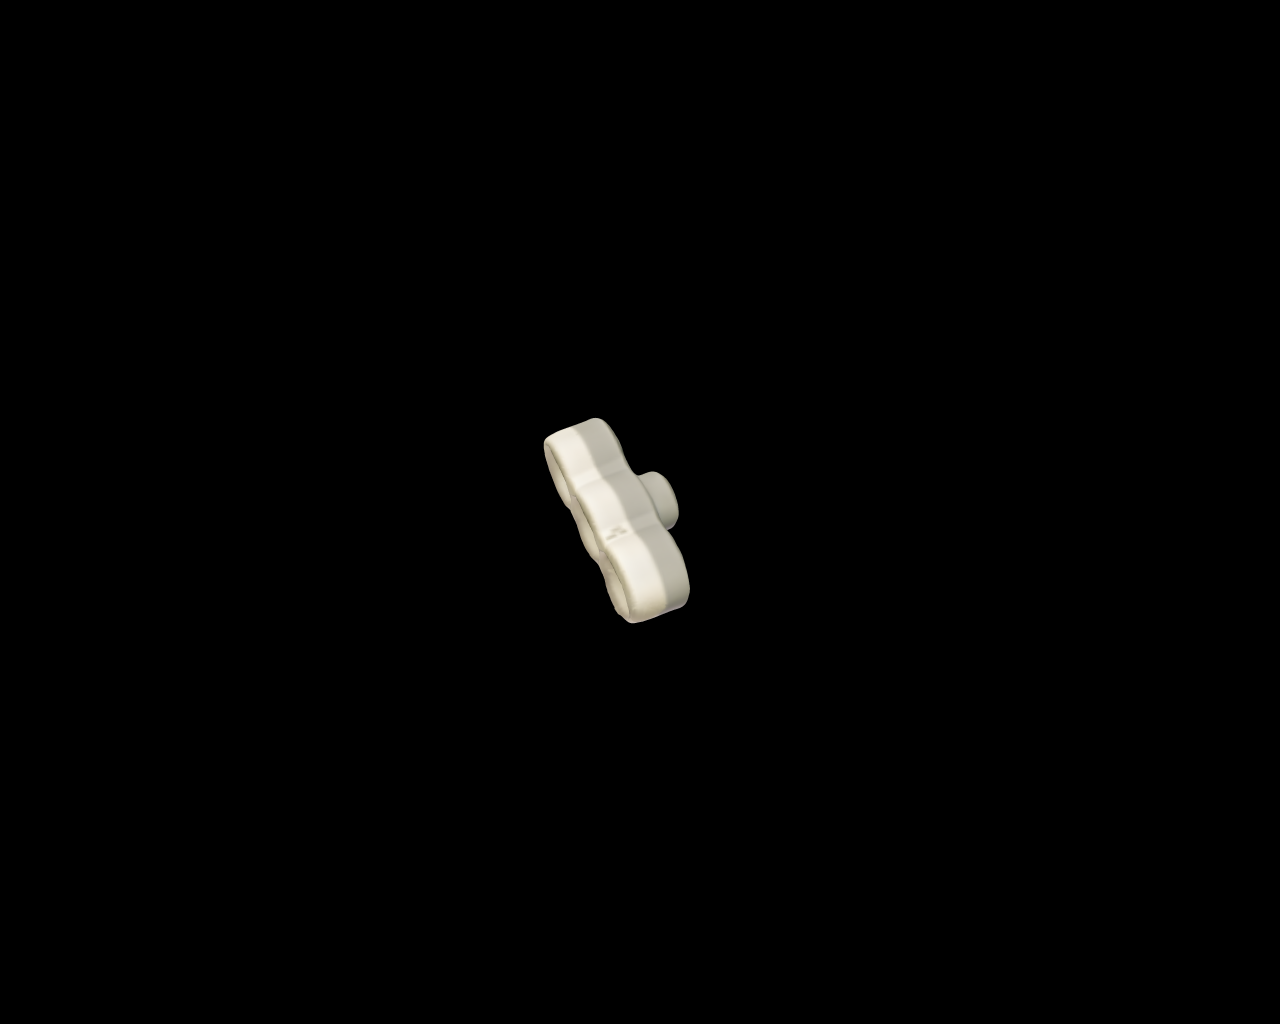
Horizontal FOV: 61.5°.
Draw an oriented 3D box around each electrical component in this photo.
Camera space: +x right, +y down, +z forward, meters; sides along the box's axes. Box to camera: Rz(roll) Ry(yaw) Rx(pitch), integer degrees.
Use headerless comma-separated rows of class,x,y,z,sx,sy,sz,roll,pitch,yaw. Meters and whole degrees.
electrical component,0.001,-0.003,0.650,0.074,0.138,0.052,-21,-32,-14
